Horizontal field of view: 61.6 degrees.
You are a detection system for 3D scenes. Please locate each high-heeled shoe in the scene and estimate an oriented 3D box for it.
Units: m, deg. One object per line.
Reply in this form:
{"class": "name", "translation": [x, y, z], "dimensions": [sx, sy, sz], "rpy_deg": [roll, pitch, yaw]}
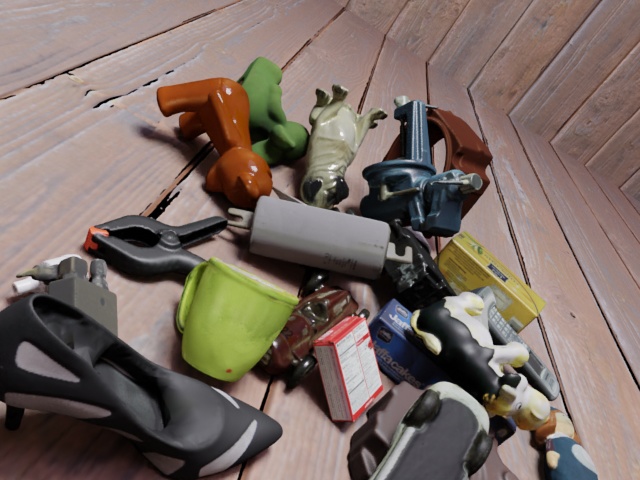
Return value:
{"class": "high-heeled shoe", "translation": [-0.115, 0.104, 0.396], "dimensions": [0.248, 0.145, 0.086], "rpy_deg": [13, 37, -30]}

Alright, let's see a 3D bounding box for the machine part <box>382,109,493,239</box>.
{"class": "machine part", "translation": [0.197, -0.121, 0.972], "dimensions": [0.087, 0.201, 0.202], "rpy_deg": [12, 37, -30]}

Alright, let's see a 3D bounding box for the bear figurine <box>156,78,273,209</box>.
{"class": "bear figurine", "translation": [-0.140, -0.123, 0.757], "dimensions": [0.120, 0.132, 0.196], "rpy_deg": [49, 28, -76]}

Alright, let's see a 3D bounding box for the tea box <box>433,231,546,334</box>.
{"class": "tea box", "translation": [0.252, 0.079, 0.846], "dimensions": [0.170, 0.098, 0.068], "rpy_deg": [47, 33, 17]}

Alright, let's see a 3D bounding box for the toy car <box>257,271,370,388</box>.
{"class": "toy car", "translation": [-0.009, 0.091, 0.617], "dimensions": [0.089, 0.053, 0.202], "rpy_deg": [40, 31, 16]}

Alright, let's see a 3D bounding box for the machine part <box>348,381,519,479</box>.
{"class": "machine part", "translation": [0.116, 0.227, 0.540], "dimensions": [0.179, 0.056, 0.179], "rpy_deg": [24, 32, -16]}

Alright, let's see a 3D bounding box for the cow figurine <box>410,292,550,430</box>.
{"class": "cow figurine", "translation": [0.175, 0.137, 0.593], "dimensions": [0.098, 0.068, 0.167], "rpy_deg": [-1, 42, -37]}

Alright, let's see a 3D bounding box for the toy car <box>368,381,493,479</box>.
{"class": "toy car", "translation": [0.078, 0.204, 0.444], "dimensions": [0.073, 0.056, 0.202], "rpy_deg": [37, 54, 10]}

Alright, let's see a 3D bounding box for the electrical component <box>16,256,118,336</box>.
{"class": "electrical component", "translation": [-0.207, 0.061, 0.445], "dimensions": [0.078, 0.045, 0.102], "rpy_deg": [55, 22, -73]}

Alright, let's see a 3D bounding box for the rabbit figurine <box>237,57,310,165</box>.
{"class": "rabbit figurine", "translation": [-0.077, -0.196, 0.901], "dimensions": [0.170, 0.121, 0.159], "rpy_deg": [37, 30, -25]}

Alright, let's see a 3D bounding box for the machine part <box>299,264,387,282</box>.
{"class": "machine part", "translation": [0.027, 0.025, 0.760], "dimensions": [0.139, 0.039, 0.084], "rpy_deg": [16, 30, -26]}

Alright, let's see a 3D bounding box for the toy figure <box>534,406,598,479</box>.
{"class": "toy figure", "translation": [0.304, 0.264, 0.676], "dimensions": [0.154, 0.058, 0.064], "rpy_deg": [-82, 152, -59]}

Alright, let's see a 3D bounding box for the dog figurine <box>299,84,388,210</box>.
{"class": "dog figurine", "translation": [0.009, -0.141, 0.893], "dimensions": [0.121, 0.190, 0.172], "rpy_deg": [26, 0, -6]}

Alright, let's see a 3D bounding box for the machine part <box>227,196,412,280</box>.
{"class": "machine part", "translation": [-0.001, -0.002, 0.682], "dimensions": [0.243, 0.079, 0.079], "rpy_deg": [13, 32, -2]}

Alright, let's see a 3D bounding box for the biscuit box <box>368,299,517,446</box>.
{"class": "biscuit box", "translation": [0.142, 0.163, 0.651], "dimensions": [0.203, 0.059, 0.063], "rpy_deg": [39, 30, 9]}

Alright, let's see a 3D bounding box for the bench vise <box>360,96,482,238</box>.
{"class": "bench vise", "translation": [0.149, -0.121, 0.846], "dimensions": [0.129, 0.224, 0.240], "rpy_deg": [6, 77, -28]}

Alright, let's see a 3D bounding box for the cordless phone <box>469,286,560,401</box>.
{"class": "cordless phone", "translation": [0.246, 0.163, 0.738], "dimensions": [0.184, 0.088, 0.146], "rpy_deg": [47, 32, 13]}

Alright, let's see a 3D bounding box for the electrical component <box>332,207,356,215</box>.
{"class": "electrical component", "translation": [0.056, -0.017, 0.862], "dimensions": [0.063, 0.021, 0.094], "rpy_deg": [4, 40, -42]}

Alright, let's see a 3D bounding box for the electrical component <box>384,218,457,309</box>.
{"class": "electrical component", "translation": [0.141, 0.046, 0.784], "dimensions": [0.134, 0.058, 0.115], "rpy_deg": [38, 23, -47]}
